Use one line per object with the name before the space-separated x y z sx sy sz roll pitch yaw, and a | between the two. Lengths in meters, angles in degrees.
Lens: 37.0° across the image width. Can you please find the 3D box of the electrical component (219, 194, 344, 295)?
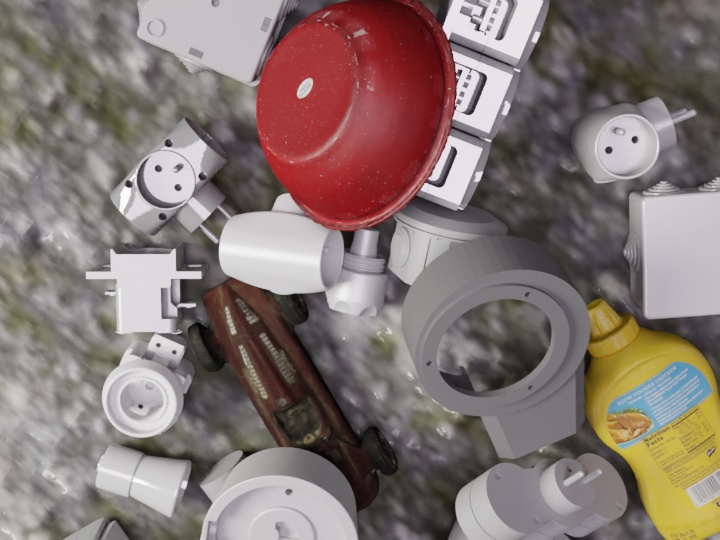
electrical component | -0.049 -0.027 0.761 0.077 0.079 0.044 8 147 20

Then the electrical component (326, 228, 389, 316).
electrical component | 0.000 0.000 0.776 0.043 0.043 0.062 10 100 -3

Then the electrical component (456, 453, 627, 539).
electrical component | 0.142 0.158 0.767 0.138 0.052 0.073 2 147 -37

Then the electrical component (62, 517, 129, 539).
electrical component | -0.199 0.234 0.793 0.061 0.096 0.061 -31 101 5

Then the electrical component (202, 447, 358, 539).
electrical component | -0.053 0.177 0.761 0.108 0.060 0.108 1 110 3

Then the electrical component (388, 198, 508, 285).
electrical component | 0.060 -0.018 0.756 0.080 0.080 0.051 10 107 -3

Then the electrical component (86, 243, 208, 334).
electrical component | -0.152 0.014 0.774 0.081 0.042 0.063 0 97 -1

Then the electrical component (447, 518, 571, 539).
electrical component | 0.113 0.233 0.790 0.109 0.108 0.056 44 131 -9

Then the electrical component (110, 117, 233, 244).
electrical component | -0.122 -0.053 0.762 0.077 0.044 0.079 -44 99 7

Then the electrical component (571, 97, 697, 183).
electrical component | 0.192 -0.095 0.744 0.079 0.077 0.044 -21 101 3

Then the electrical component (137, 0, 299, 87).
electrical component | -0.096 -0.181 0.734 0.100 0.048 0.099 22 100 -6

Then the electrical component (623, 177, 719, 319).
electrical component | 0.241 -0.015 0.775 0.100 0.048 0.099 -4 102 0

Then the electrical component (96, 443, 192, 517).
electrical component | -0.164 0.155 0.807 0.065 0.044 0.044 18 101 0

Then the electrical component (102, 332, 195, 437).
electrical component | -0.155 0.088 0.784 0.058 0.057 0.078 25 100 -6

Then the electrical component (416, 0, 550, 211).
electrical component | 0.069 -0.122 0.729 0.062 0.089 0.150 21 100 -5
